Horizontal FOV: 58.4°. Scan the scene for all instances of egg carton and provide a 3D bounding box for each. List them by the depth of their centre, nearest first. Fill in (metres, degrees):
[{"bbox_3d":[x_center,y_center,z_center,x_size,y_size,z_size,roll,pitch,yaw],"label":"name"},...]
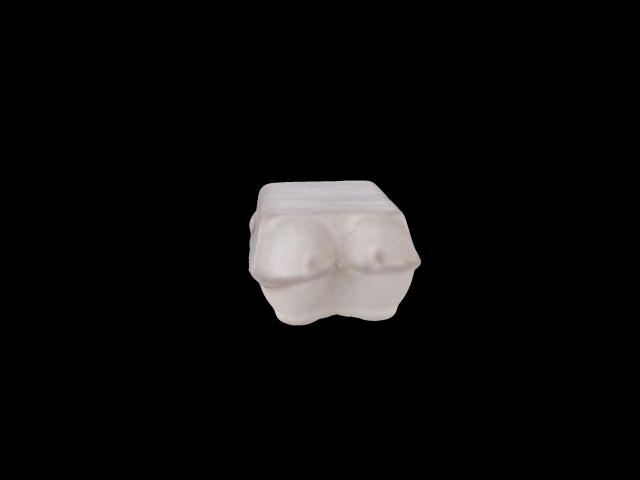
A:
[{"bbox_3d":[0.004,0.001,0.400,0.107,0.069,0.150,-2,18,-7],"label":"egg carton"}]
